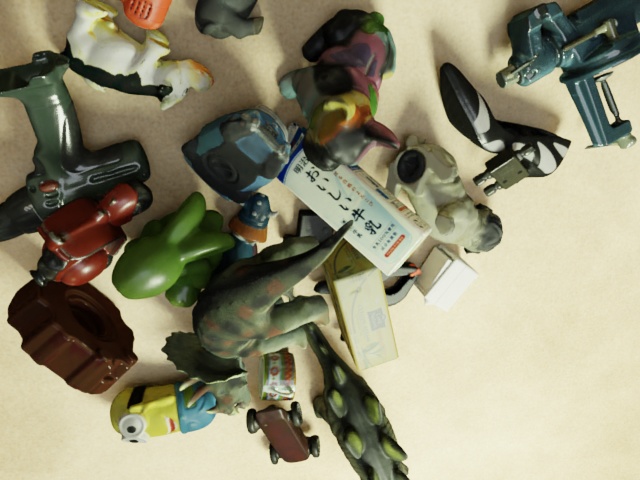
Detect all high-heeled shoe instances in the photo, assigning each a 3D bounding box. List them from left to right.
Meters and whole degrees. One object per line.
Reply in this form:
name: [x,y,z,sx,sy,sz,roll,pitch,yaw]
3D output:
high-heeled shoe: [0.275,-0.178,0.775,0.145,0.086,0.248,-36,122,1]

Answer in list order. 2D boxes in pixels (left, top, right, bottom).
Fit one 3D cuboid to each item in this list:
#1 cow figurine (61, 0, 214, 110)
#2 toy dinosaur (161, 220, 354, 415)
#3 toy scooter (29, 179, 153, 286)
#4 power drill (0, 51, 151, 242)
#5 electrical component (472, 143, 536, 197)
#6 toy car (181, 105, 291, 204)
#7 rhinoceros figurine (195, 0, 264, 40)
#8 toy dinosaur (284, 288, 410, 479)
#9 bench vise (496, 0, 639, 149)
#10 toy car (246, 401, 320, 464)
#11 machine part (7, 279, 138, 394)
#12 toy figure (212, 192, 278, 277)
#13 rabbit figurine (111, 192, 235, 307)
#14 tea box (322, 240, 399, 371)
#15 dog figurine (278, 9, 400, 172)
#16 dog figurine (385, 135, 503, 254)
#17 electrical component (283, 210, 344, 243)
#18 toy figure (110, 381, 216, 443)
cow figurine: [-0.218,-0.204,0.644,0.167,0.068,0.098,27,110,-19]
toy dinosaur: [-0.101,0.096,0.698,0.192,0.131,0.404,-15,149,-27]
toy scooter: [-0.284,0.003,0.629,0.075,0.135,0.184,48,118,-3]
power drill: [-0.334,-0.103,0.633,0.232,0.086,0.207,-18,127,-10]
electrical component: [0.268,-0.099,0.764,0.094,0.021,0.063,-36,138,25]
toy car: [-0.095,-0.123,0.686,0.109,0.162,0.103,43,54,-19]
rhinoceros figurine: [-0.097,-0.330,0.623,0.112,0.073,0.190,12,111,-7]
toy dinosaur: [0.058,0.280,0.853,0.105,0.198,0.471,-32,84,-11]
bench vise: [0.369,-0.225,0.749,0.224,0.129,0.240,-32,104,-11]
toy car: [-0.059,0.318,0.894,0.089,0.053,0.201,-10,136,8]
machine part: [-0.317,0.113,0.702,0.056,0.179,0.179,-41,116,2]
toy figure: [-0.112,0.001,0.768,0.064,0.058,0.154,20,102,-31]
rabbit figurine: [-0.180,0.024,0.671,0.159,0.170,0.121,-36,95,15]
tea box: [0.056,0.092,0.780,0.068,0.098,0.169,-19,122,-4]
dog figurine: [0.040,-0.178,0.638,0.108,0.219,0.191,34,102,-28]
dog figurine: [0.198,-0.065,0.812,0.190,0.121,0.172,1,89,-45]
electrical component: [-0.003,-0.003,0.798,0.102,0.045,0.078,7,113,-17]
toy figure: [-0.231,0.261,0.837,0.180,0.089,0.082,-10,102,-19]
